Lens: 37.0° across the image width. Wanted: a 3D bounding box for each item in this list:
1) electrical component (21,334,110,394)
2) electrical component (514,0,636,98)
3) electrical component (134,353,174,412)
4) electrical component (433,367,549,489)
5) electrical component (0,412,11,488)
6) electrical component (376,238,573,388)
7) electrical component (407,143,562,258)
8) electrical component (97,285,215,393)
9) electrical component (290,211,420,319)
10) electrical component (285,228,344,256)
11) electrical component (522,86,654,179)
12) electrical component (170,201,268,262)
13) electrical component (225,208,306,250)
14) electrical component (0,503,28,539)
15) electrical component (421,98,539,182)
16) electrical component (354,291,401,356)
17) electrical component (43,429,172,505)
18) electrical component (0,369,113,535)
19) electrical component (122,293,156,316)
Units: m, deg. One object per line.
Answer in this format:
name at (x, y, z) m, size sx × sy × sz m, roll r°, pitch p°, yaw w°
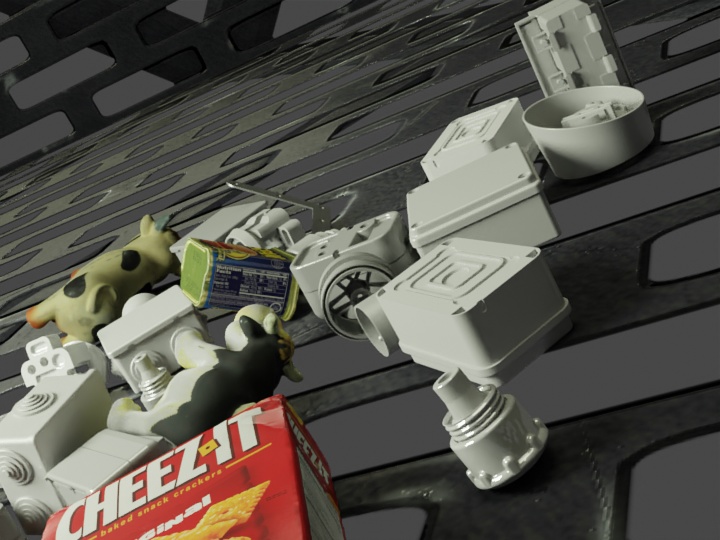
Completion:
electrical component at (-0.266, 0.096, 0.982) m, size 0.058 × 0.078 × 0.057 m, roll -23°, pitch -2°, yaw 18°
electrical component at (0.204, -0.186, 0.985) m, size 0.079 × 0.121 × 0.063 m, roll -26°, pitch 21°, yaw 6°
electrical component at (-0.157, 0.093, 0.844) m, size 0.035 × 0.061 × 0.035 m, roll -25°, pitch 18°, yaw 9°
electrical component at (0.064, 0.079, 0.559) m, size 0.048 × 0.062 × 0.048 m, roll -39°, pitch 7°, yaw 6°
electrical component at (-0.303, 0.158, 0.909) m, size 0.077 × 0.043 × 0.079 m, roll -21°, pitch 20°, yaw 20°
electrical component at (0.074, 0.026, 0.703) m, size 0.078 × 0.057 × 0.113 m, roll -36°, pitch 21°, yaw -20°
electrical component at (0.096, -0.045, 0.863) m, size 0.109 × 0.056 × 0.108 m, roll -25°, pitch 18°, yaw 10°
electrical component at (-0.186, 0.063, 0.987) m, size 0.100 × 0.048 × 0.100 m, roll -32°, pitch 19°, yaw -12°
electrical component at (0.000, 0.000, 0.874) m, size 0.095 × 0.059 × 0.053 m, roll -20°, pitch 20°, yaw 23°
electrical component at (-0.038, -0.016, 1.001) m, size 0.040 × 0.040 × 0.078 m, roll -6°, pitch 25°, yaw 49°
electrical component at (0.196, -0.121, 0.913) m, size 0.099 × 0.064 × 0.099 m, roll -25°, pitch 18°, yaw 9°
electrical component at (-0.145, -0.029, 1.178) m, size 0.100 × 0.048 × 0.100 m, roll -5°, pitch 29°, yaw 50°
electrical component at (-0.099, -0.025, 1.089) m, size 0.057 × 0.058 × 0.078 m, roll -36°, pitch 20°, yaw -31°
electrical component at (-0.302, 0.203, 0.756) m, size 0.150 × 0.061 × 0.089 m, roll -5°, pitch 29°, yaw 50°
electrical component at (0.114, -0.105, 0.997) m, size 0.078 × 0.057 × 0.113 m, roll -17°, pitch 21°, yaw 31°
electrical component at (0.041, 0.023, 0.779) m, size 0.081 × 0.043 × 0.043 m, roll -32°, pitch 19°, yaw -13°
electrical component at (-0.156, 0.144, 0.706) m, size 0.061 × 0.061 × 0.096 m, roll -39°, pitch 21°, yaw -31°
electrical component at (-0.213, 0.131, 0.768) m, size 0.048 × 0.099 × 0.099 m, roll -6°, pitch 26°, yaw 22°
electrical component at (-0.210, 0.050, 1.064) m, size 0.045 × 0.045 × 0.055 m, roll -31°, pitch 19°, yaw -9°
